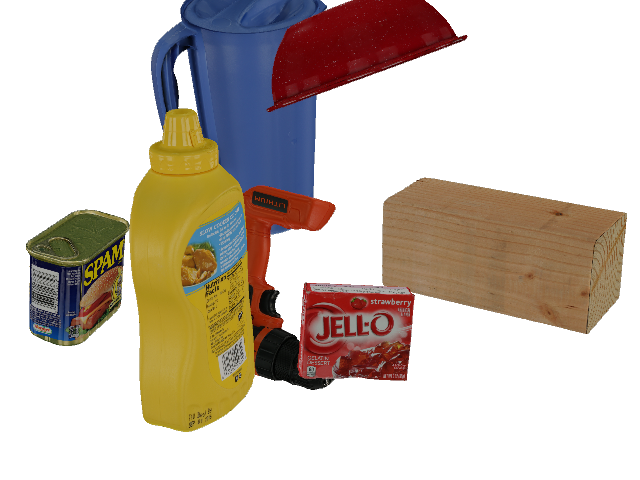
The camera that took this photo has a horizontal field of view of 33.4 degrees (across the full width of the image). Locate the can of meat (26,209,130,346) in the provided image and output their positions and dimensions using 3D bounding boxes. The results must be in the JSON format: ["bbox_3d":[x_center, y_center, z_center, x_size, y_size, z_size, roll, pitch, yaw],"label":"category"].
[{"bbox_3d":[-0.210,0.032,0.926,0.057,0.084,0.102,15,26,13],"label":"can of meat"}]

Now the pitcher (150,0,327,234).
[{"bbox_3d":[-0.073,-0.127,1.076,0.149,0.243,0.145,5,35,10],"label":"pitcher"}]

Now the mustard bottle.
[{"bbox_3d":[-0.079,0.014,0.658,0.058,0.192,0.096,9,23,24],"label":"mustard bottle"}]

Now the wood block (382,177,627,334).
[{"bbox_3d":[0.169,0.009,1.002,0.206,0.090,0.090,13,25,30],"label":"wood block"}]

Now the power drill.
[{"bbox_3d":[-0.047,0.043,1.074,0.185,0.187,0.057,17,1,27],"label":"power drill"}]

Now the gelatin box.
[{"bbox_3d":[0.028,0.074,0.861,0.089,0.073,0.030,3,13,-6],"label":"gelatin box"}]

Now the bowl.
[{"bbox_3d":[0.026,-0.150,0.809,0.162,0.055,0.162,-20,7,2],"label":"bowl"}]
